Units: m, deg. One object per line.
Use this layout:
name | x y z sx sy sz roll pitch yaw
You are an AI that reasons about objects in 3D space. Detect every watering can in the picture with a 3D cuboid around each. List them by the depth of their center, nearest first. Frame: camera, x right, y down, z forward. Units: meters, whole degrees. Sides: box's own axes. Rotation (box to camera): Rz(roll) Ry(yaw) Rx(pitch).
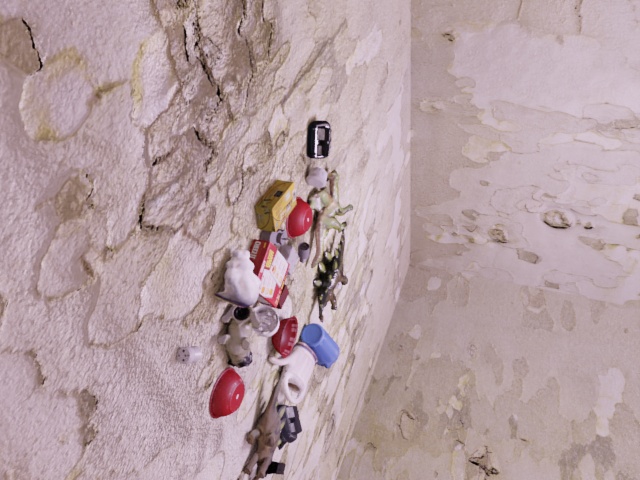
watering can | -0.105 0.509 2.084 0.104 0.340 0.229 3 42 25

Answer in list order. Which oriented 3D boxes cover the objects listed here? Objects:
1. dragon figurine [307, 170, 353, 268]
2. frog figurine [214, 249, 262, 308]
dragon figurine | 0.006 -0.107 2.130 0.122 0.417 0.238 7 -27 38
frog figurine | -0.226 0.114 1.520 0.123 0.160 0.136 19 -5 45
